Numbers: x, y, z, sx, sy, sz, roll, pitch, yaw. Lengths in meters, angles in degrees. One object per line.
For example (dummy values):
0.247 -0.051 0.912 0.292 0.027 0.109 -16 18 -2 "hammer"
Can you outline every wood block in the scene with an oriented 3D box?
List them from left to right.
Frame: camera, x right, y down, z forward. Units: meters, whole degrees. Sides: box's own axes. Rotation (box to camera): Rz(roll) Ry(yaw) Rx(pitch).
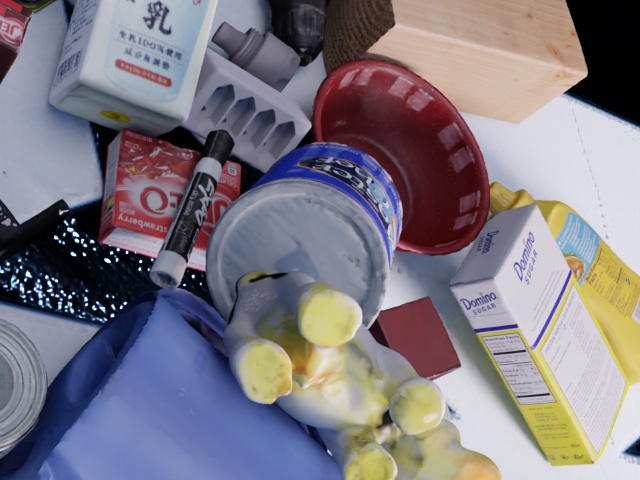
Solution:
0.108 -0.169 0.879 0.205 0.091 0.090 6 62 -34 "wood block"

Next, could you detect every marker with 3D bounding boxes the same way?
-0.078 -0.023 0.665 0.020 0.020 0.121 31 52 -19 "marker"

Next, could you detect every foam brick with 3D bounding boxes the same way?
0.042 0.077 0.699 0.052 0.078 0.051 -12 74 -40 "foam brick"

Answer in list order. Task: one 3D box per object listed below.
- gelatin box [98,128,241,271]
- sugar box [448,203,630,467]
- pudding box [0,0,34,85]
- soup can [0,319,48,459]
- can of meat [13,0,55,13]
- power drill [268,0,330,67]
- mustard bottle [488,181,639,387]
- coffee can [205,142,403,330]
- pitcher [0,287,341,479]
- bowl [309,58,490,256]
-0.095 -0.024 0.688 0.089 0.030 0.073 17 57 -28 "gelatin box"
0.164 0.071 0.782 0.176 0.048 0.093 57 44 -18 "sugar box"
-0.220 -0.102 0.582 0.090 0.114 0.039 26 49 -22 "pudding box"
-0.180 0.083 0.515 0.068 0.102 0.068 17 57 -27 "soup can"
-0.195 -0.212 0.683 0.102 0.084 0.057 46 47 -5 "can of meat"
-0.074 -0.232 0.805 0.187 0.057 0.184 15 59 -31 "power drill"
0.201 0.025 0.859 0.191 0.058 0.096 45 47 -8 "mustard bottle"
-0.004 0.001 0.652 0.103 0.103 0.140 47 15 -5 "coffee can"
-0.041 0.143 0.573 0.242 0.145 0.149 42 80 -15 "pitcher"
0.048 -0.052 0.792 0.161 0.055 0.162 17 56 -28 "bowl"
